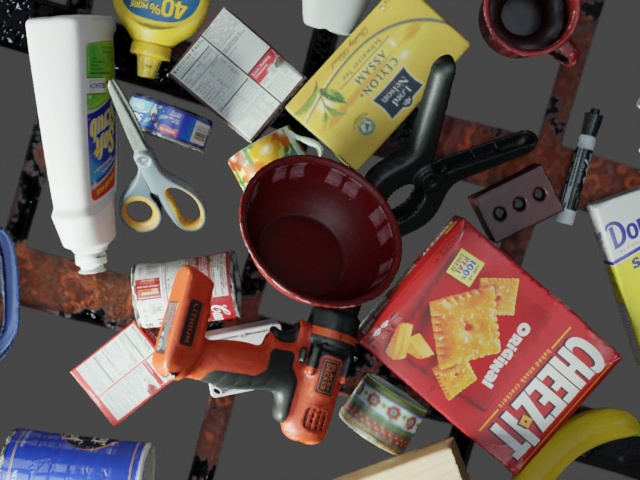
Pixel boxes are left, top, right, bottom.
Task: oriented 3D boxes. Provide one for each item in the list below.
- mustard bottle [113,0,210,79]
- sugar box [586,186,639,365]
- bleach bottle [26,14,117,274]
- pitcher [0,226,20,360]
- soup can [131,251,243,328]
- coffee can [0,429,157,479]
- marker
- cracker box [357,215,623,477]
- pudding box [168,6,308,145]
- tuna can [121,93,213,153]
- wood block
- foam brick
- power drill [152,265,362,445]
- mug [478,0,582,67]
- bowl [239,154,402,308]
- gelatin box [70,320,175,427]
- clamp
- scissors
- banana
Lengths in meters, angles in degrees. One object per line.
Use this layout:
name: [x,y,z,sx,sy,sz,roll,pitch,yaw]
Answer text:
mustard bottle: [-0.154,-0.255,1.057,0.096,0.058,0.191,11,94,-4]
sugar box: [0.342,0.032,1.080,0.093,0.048,0.176,-19,94,1]
bleach bottle: [-0.235,-0.093,1.057,0.068,0.102,0.251,-1,100,14]
pitcher: [-0.388,0.094,1.050,0.149,0.144,0.243,-1,98,32]
soup can: [-0.133,0.050,1.071,0.102,0.068,0.068,-7,93,1]
coffee can: [-0.242,0.247,1.066,0.140,0.103,0.103,6,93,0]
marker: [0.264,-0.075,1.087,0.020,0.020,0.121,15,93,-1]
cracker box: [0.166,0.105,1.072,0.213,0.072,0.164,41,93,-3]
pudding box: [-0.082,-0.165,1.073,0.113,0.039,0.090,40,93,0]
tuna can: [-0.150,-0.115,1.052,0.086,0.086,0.034,19,91,-1]
wood block: [0.051,0.275,1.057,0.206,0.090,0.090,-21,84,8]
foam brick: [0.196,-0.037,1.073,0.078,0.051,0.053,-27,93,2]
power drill: [-0.053,0.086,1.017,0.187,0.057,0.184,19,78,-18]
mug: [0.210,-0.215,1.047,0.117,0.081,0.093,41,93,-2]
bowl: [-0.007,0.001,0.999,0.162,0.055,0.162,11,58,-19]
gelatin box: [-0.198,0.135,1.096,0.089,0.030,0.073,-39,92,2]
clamp: [0.112,-0.067,1.060,0.164,0.036,0.210,25,112,-37]
scissors: [-0.182,-0.070,1.033,0.096,0.016,0.201,-19,135,19]
banana: [0.250,0.225,1.083,0.197,0.037,0.070,-32,71,-8]
